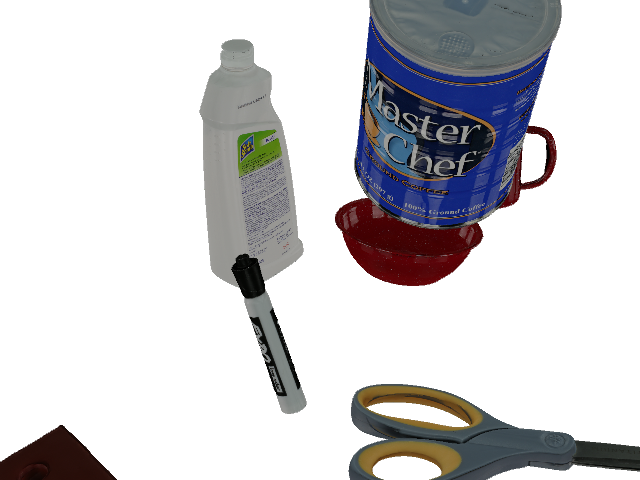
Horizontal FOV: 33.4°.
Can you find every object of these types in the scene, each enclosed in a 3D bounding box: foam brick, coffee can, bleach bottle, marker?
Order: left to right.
[{"bbox_3d":[-0.115,0.135,0.489,0.052,0.051,0.078,-31,43,-30],"label":"foam brick"},{"bbox_3d":[-0.069,-0.079,1.050,0.068,0.251,0.102,26,43,33],"label":"bleach bottle"},{"bbox_3d":[-0.035,0.064,0.728,0.020,0.121,0.020,-15,22,6],"label":"marker"},{"bbox_3d":[0.075,-0.088,0.624,0.103,0.103,0.140,0,-35,-2],"label":"coffee can"}]

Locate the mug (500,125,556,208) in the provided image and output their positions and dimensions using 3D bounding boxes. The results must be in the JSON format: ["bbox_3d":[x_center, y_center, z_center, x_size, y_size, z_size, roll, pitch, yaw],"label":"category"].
[{"bbox_3d":[0.148,-0.074,0.939,0.117,0.081,0.093,3,16,13],"label":"mug"}]

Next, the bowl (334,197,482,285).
[{"bbox_3d":[0.093,0.005,1.167,0.162,0.055,0.162,5,24,-2],"label":"bowl"}]

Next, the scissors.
[{"bbox_3d":[0.102,0.112,0.521,0.202,0.016,0.096,12,30,24],"label":"scissors"}]
